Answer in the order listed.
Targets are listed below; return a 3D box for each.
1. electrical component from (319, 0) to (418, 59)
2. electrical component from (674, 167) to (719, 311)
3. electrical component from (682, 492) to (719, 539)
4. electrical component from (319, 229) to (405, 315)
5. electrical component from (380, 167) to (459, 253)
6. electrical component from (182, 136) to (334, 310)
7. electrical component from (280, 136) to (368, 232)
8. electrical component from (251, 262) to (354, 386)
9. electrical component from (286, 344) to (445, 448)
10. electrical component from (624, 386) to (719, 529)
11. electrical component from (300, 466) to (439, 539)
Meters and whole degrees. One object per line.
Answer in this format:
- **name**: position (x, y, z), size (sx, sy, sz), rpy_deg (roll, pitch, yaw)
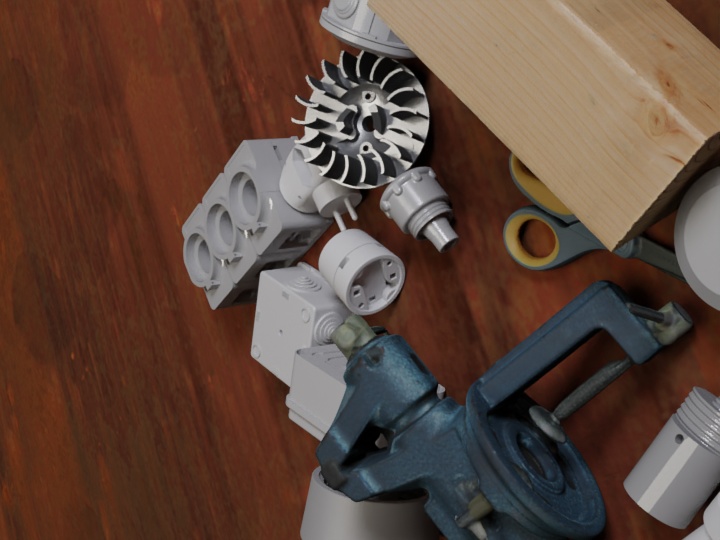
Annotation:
- **electrical component**: position (0.015, -0.186, 0.772), size (0.080, 0.080, 0.051), rpy_deg (40, 121, 41)
- **electrical component**: position (0.213, -0.018, 0.570), size (0.080, 0.051, 0.080), rpy_deg (13, 107, 51)
- **electrical component**: position (0.212, 0.153, 0.609), size (0.045, 0.045, 0.055), rpy_deg (50, 132, 34)
- **electrical component**: position (0.000, 0.000, 0.847), size (0.047, 0.055, 0.055), rpy_deg (44, 129, 43)
- **electrical component**: position (0.048, -0.041, 0.786), size (0.062, 0.048, 0.048), rpy_deg (54, 135, 21)
- **electrical component**: position (-0.099, -0.039, 0.959), size (0.150, 0.062, 0.089), rpy_deg (-45, 62, 46)
- **electrical component**: position (-0.023, -0.069, 0.871), size (0.077, 0.043, 0.079), rpy_deg (-45, 62, 46)
- **electrical component**: position (-0.049, 0.051, 0.923), size (0.100, 0.048, 0.099), rpy_deg (31, 121, 45)
- **electrical component**: position (0.003, 0.105, 0.843), size (0.113, 0.078, 0.057), rpy_deg (27, 114, 47)
- **electrical component**: position (0.193, 0.104, 0.621), size (0.043, 0.043, 0.081), rpy_deg (44, 111, 38)
- **electrical component**: position (0.010, 0.178, 0.827), size (0.108, 0.108, 0.060), rpy_deg (15, 102, 50)
